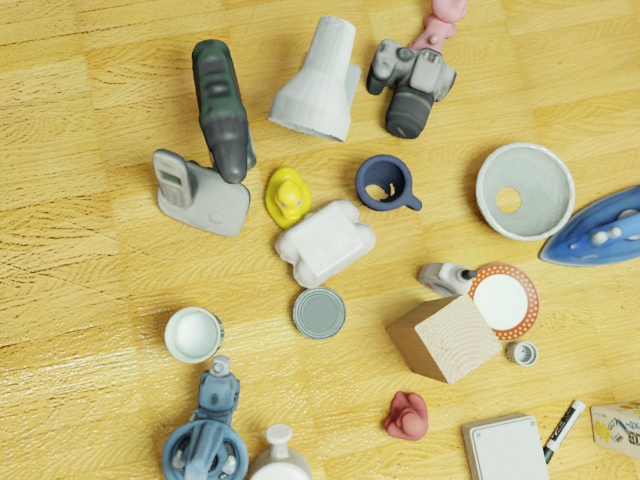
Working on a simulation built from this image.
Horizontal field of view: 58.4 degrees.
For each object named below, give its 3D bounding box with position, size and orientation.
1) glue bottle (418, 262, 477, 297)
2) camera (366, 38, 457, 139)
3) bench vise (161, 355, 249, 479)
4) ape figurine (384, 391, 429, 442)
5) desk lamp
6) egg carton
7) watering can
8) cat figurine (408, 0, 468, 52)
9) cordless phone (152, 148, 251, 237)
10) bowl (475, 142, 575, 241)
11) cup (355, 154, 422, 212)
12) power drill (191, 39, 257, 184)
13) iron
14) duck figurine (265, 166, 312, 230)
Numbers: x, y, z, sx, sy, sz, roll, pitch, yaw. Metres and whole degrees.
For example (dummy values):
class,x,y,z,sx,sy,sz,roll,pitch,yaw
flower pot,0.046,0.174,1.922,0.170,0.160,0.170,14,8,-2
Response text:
class,x,y,z,sx,sy,sz,roll,pitch,yaw
glue bottle,0.206,0.059,0.882,0.078,0.173,0.037,26,80,0
camera,0.145,-0.251,0.961,0.143,0.100,0.137,20,80,-1
bench vise,-0.167,0.272,0.794,0.121,0.219,0.207,-10,82,-6
ape figurine,0.138,0.279,0.883,0.078,0.092,0.076,-29,84,-8
desk lamp,0.001,-0.235,0.890,0.118,0.213,0.203,16,80,-1
egg carton,0.009,0.003,0.927,0.150,0.069,0.107,-34,85,-9
watering can,-0.059,0.353,0.804,0.101,0.194,0.173,-23,83,-7
cat figurine,0.210,-0.380,0.978,0.067,0.117,0.128,26,80,0
cordless phone,-0.181,-0.076,0.865,0.147,0.185,0.094,18,80,-1
bowl,0.333,-0.075,0.963,0.167,0.074,0.167,1,81,-4
cup,0.109,-0.077,0.935,0.118,0.095,0.092,33,80,1
power drill,-0.142,-0.172,0.872,0.075,0.208,0.230,-13,82,-6
iron,0.501,-0.022,0.934,0.258,0.141,0.118,-20,83,-7
duck figurine,-0.051,-0.073,0.926,0.077,0.086,0.104,-7,82,-5
